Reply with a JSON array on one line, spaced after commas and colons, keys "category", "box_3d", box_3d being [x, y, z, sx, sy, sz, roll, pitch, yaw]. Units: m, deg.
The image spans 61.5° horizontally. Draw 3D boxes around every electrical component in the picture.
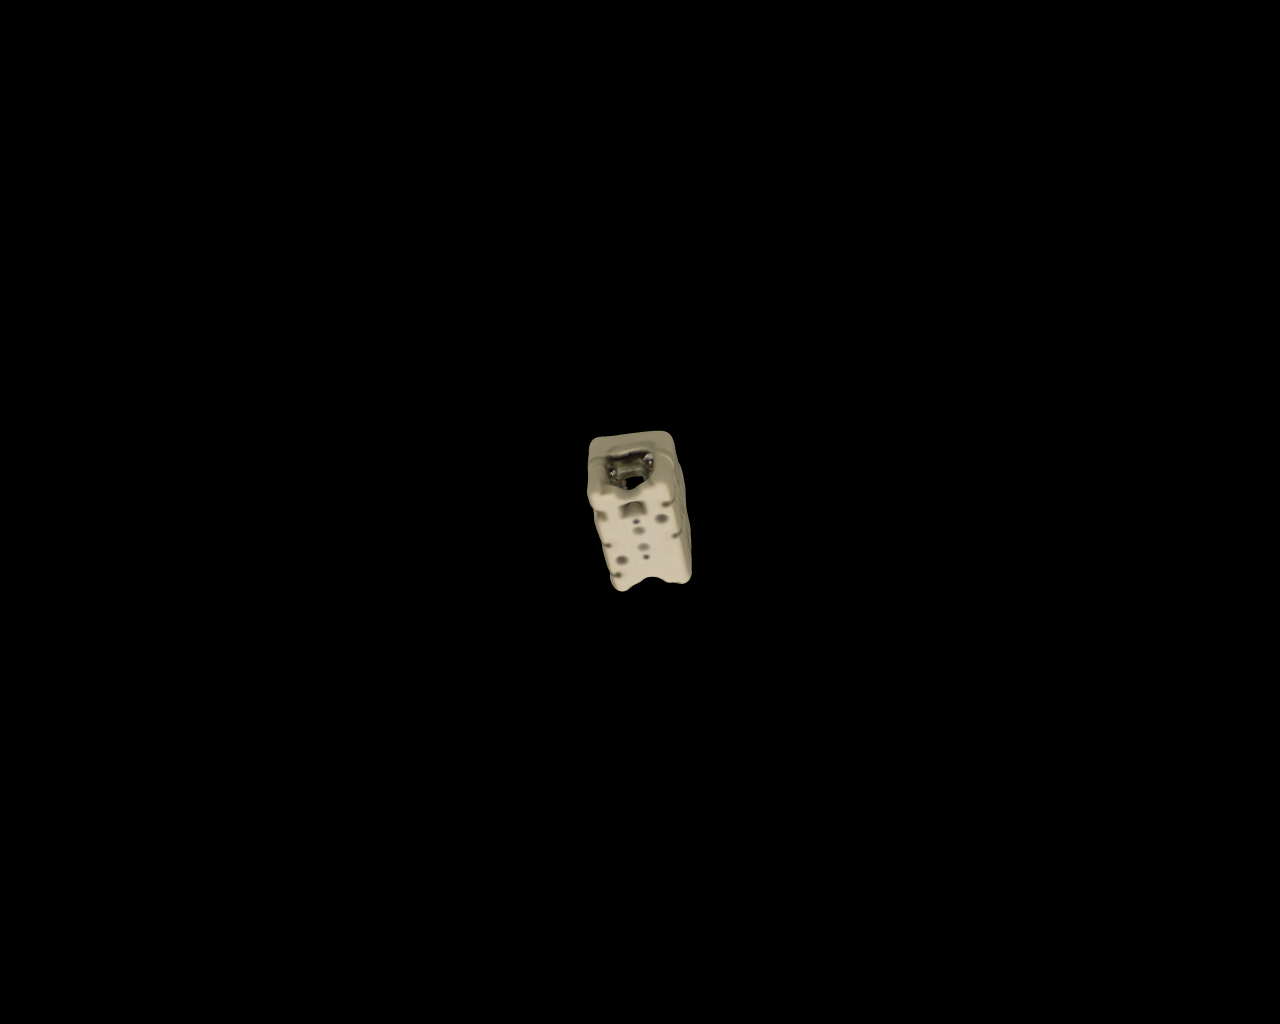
[{"category": "electrical component", "box_3d": [0.001, -0.003, 0.650, 0.050, 0.089, 0.056, -7, 43, 7]}]
